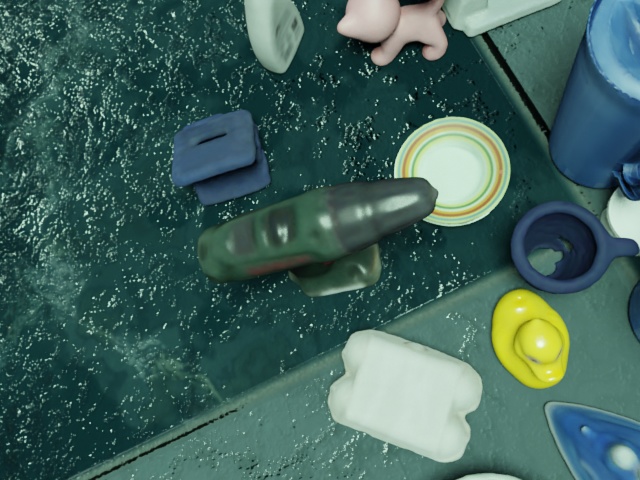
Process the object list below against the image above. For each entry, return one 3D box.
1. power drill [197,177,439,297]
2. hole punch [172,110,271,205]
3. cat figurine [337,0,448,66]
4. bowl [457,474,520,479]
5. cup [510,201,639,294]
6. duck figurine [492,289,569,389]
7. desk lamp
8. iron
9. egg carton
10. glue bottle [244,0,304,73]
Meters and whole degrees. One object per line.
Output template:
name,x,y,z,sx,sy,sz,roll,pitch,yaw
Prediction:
power drill,0.005,0.002,0.579,0.229,0.209,0.075,-13,75,8
hole punch,-0.125,-0.106,0.691,0.108,0.091,0.101,-17,75,7
cat figurine,0.085,-0.262,0.670,0.127,0.118,0.067,-7,76,10
bowl,0.164,0.307,0.548,0.167,0.075,0.167,-2,77,11
cup,0.251,0.015,0.586,0.117,0.095,0.092,-1,77,11
duck figurine,0.216,0.098,0.579,0.077,0.086,0.104,-17,75,7
desk lamp,0.165,-0.325,0.618,0.203,0.214,0.118,-20,74,6
iron,0.317,0.236,0.498,0.258,0.141,0.119,39,87,17
egg carton,0.088,0.159,0.599,0.150,0.069,0.107,16,81,14
glue bottle,-0.063,-0.270,0.672,0.037,0.173,0.078,22,83,16
